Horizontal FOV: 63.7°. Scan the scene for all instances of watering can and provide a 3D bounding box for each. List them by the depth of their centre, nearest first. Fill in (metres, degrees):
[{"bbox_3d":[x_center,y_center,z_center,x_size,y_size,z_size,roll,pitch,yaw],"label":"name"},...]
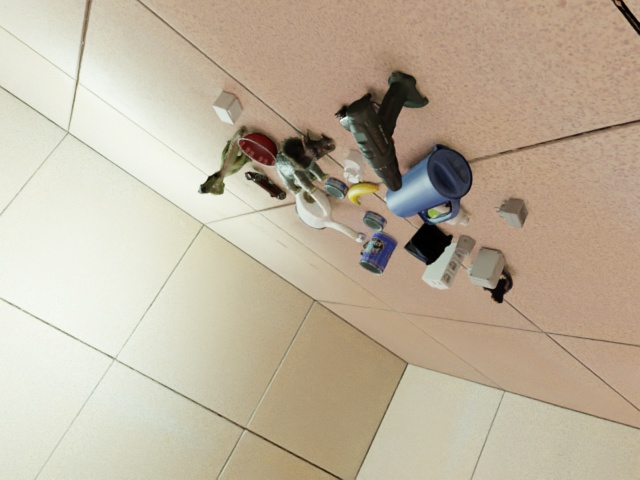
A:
[{"bbox_3d":[0.006,-0.098,1.950,0.350,0.105,0.221,46,164,12],"label":"watering can"}]

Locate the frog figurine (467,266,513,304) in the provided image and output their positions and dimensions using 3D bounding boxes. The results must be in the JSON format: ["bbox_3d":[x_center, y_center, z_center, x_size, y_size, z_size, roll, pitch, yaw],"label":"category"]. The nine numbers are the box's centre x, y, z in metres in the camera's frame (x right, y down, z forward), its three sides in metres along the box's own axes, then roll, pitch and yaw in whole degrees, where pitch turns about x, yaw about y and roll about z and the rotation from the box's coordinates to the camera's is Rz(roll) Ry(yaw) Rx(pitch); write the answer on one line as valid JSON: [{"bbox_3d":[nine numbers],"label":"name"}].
[{"bbox_3d":[0.576,0.122,1.751,0.137,0.121,0.162,24,-161,-9],"label":"frog figurine"}]

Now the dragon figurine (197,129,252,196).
[{"bbox_3d":[-0.368,-0.261,1.934,0.122,0.245,0.405,35,165,0],"label":"dragon figurine"}]
